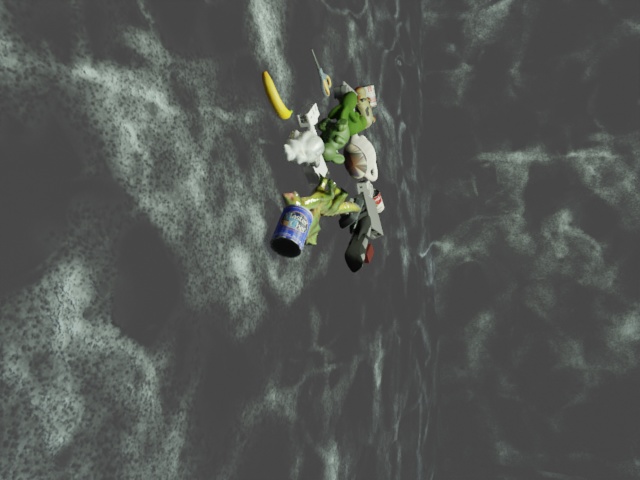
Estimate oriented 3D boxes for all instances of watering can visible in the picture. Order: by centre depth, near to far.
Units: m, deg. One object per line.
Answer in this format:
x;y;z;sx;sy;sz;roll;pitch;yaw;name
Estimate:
0.163;-0.405;2.236;0.344;0.103;0.228;66;30;-12;watering can

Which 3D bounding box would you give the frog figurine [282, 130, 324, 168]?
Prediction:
-0.065;-0.309;1.703;0.159;0.121;0.139;11;45;-56;frog figurine

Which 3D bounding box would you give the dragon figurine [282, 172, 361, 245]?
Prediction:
0.006;-0.092;1.831;0.243;0.123;0.405;-58;141;-3;dragon figurine
